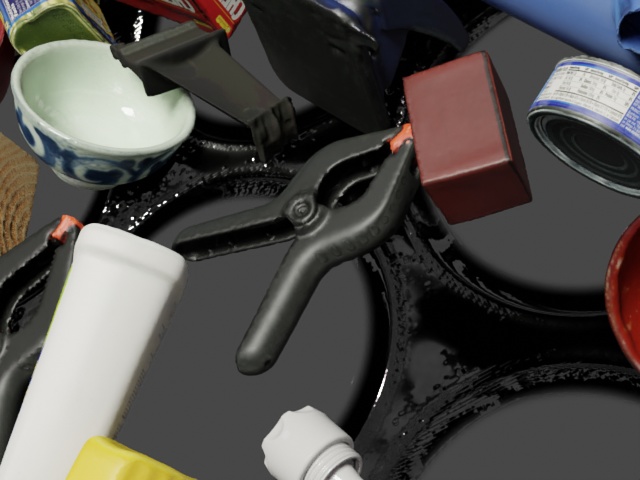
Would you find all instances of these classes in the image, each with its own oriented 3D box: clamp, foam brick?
[{"bbox_3d":[-0.004,0.001,0.631,0.171,0.039,0.120,-33,56,11],"label":"clamp"},{"bbox_3d":[-0.207,0.082,0.691,0.165,0.036,0.210,33,83,34],"label":"clamp"},{"bbox_3d":[0.084,-0.057,0.608,0.051,0.053,0.078,-17,58,17],"label":"foam brick"}]

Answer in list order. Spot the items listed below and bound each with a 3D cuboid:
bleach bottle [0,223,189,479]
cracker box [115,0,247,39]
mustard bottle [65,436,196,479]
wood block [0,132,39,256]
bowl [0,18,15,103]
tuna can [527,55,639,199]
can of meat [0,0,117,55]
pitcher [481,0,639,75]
[{"bbox_3d":[-0.149,0.122,0.606,0.068,0.103,0.250,21,73,-4],"label":"bleach bottle"},{"bbox_3d":[-0.084,-0.271,0.788,0.164,0.072,0.213,25,79,34],"label":"cracker box"},{"bbox_3d":[-0.126,0.204,0.553,0.058,0.096,0.191,17,74,30],"label":"mustard bottle"},{"bbox_3d":[-0.318,-0.023,0.767,0.206,0.090,0.090,-8,62,23],"label":"wood block"},{"bbox_3d":[-0.294,-0.131,0.831,0.162,0.055,0.162,-12,61,21],"label":"bowl"},{"bbox_3d":[0.152,-0.057,0.554,0.086,0.086,0.033,29,82,34],"label":"tuna can"},{"bbox_3d":[-0.190,-0.159,0.767,0.057,0.102,0.084,-33,57,6],"label":"can of meat"},{"bbox_3d":[0.151,-0.181,0.604,0.243,0.149,0.145,36,99,38],"label":"pitcher"}]
